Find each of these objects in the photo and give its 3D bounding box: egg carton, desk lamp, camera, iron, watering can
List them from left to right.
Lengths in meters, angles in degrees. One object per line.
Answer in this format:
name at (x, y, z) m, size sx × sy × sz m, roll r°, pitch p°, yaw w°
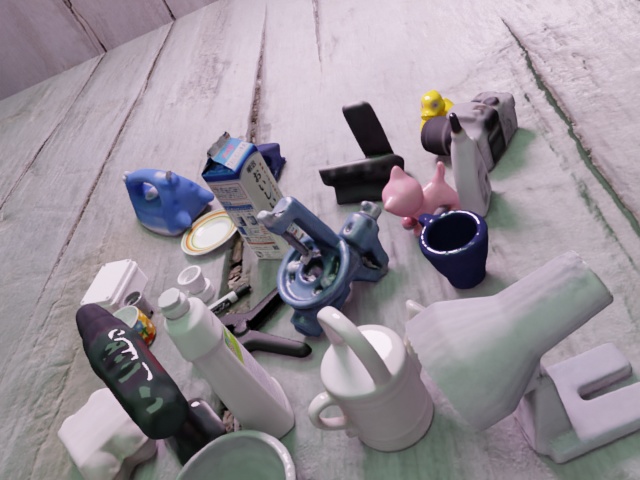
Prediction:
egg carton at (-0.300, 0.278, 0.806) m, size 0.149 × 0.070 × 0.107 m, roll 20°, pitch 58°, yaw 45°
iron at (-0.355, -0.100, 1.227) m, size 0.257 × 0.142 × 0.119 m, roll 8°, pitch 50°, yaw 38°
watering can at (0.057, 0.138, 0.639) m, size 0.100 × 0.195 × 0.173 m, roll 11°, pitch 51°, yaw 40°
camera at (0.251, -0.197, 0.991) m, size 0.136 × 0.101 × 0.143 m, roll 11°, pitch 52°, yaw 40°
desk lamp at (0.206, 0.116, 0.554) m, size 0.203 × 0.214 × 0.117 m, roll -26°, pitch 37°, yaw 4°

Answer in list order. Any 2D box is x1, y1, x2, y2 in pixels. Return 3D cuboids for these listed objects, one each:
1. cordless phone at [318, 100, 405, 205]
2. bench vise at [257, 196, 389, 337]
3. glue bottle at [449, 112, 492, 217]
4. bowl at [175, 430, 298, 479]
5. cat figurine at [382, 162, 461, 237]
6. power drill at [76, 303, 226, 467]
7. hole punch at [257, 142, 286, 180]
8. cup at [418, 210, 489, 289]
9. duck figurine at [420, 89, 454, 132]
cordless phone at (0.057, -0.159, 0.998) m, size 0.147 × 0.185 × 0.094 m, roll -9°, pitch 41°, yaw 24°
bench vise at (-0.002, 0.003, 0.816) m, size 0.121 × 0.220 × 0.208 m, roll 1°, pitch 46°, yaw 34°
glue bottle at (0.219, -0.117, 0.856) m, size 0.037 × 0.174 × 0.078 m, roll -2°, pitch 44°, yaw 31°
bowl at (-0.089, 0.304, 0.635) m, size 0.167 × 0.075 × 0.167 m, roll -17°, pitch 38°, yaw 14°
cat figurine at (0.150, -0.071, 0.891) m, size 0.128 × 0.118 × 0.067 m, roll -34°, pitch 37°, yaw -8°
power drill at (-0.216, 0.193, 0.735) m, size 0.076 × 0.209 × 0.228 m, roll -42°, pitch 39°, yaw -18°
hole punch at (-0.141, -0.173, 1.220) m, size 0.108 × 0.091 × 0.101 m, roll -9°, pitch 41°, yaw 24°
cup at (0.182, 0.016, 0.787) m, size 0.092 × 0.095 × 0.117 m, roll -37°, pitch 37°, yaw -11°
duck figurine at (0.219, -0.242, 1.077) m, size 0.077 × 0.086 × 0.105 m, roll 5°, pitch 48°, yaw 36°
